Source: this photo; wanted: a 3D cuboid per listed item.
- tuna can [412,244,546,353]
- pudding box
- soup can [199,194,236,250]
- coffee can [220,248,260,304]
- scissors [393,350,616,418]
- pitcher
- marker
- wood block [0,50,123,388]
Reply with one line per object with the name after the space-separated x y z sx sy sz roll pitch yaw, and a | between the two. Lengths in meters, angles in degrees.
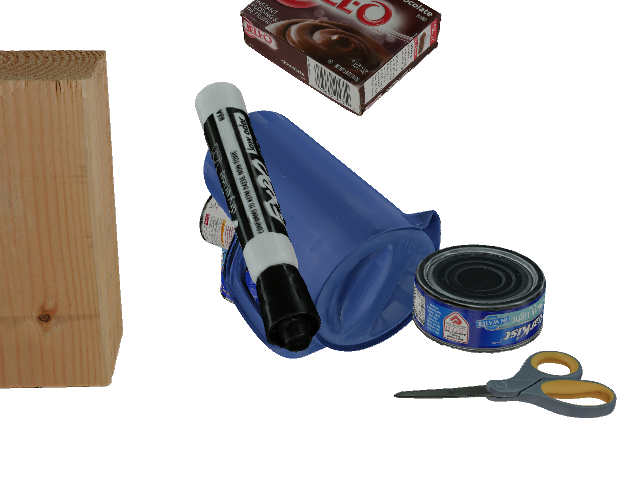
0.103 0.036 0.695 0.086 0.034 0.086 -1 28 0 | tuna can
0.014 -0.149 0.753 0.114 0.090 0.039 37 -24 21 | pudding box
-0.074 -0.013 1.179 0.102 0.068 0.068 20 9 27 | soup can
-0.090 0.011 1.519 0.103 0.140 0.103 3 24 -2 | coffee can
0.161 0.123 0.948 0.201 0.016 0.096 7 27 -5 | scissors
-0.018 -0.012 0.987 0.149 0.145 0.243 -11 39 -33 | pitcher
-0.023 -0.011 0.381 0.020 0.121 0.020 -12 -39 -10 | marker
-0.184 -0.015 0.702 0.090 0.206 0.090 -1 22 -4 | wood block
